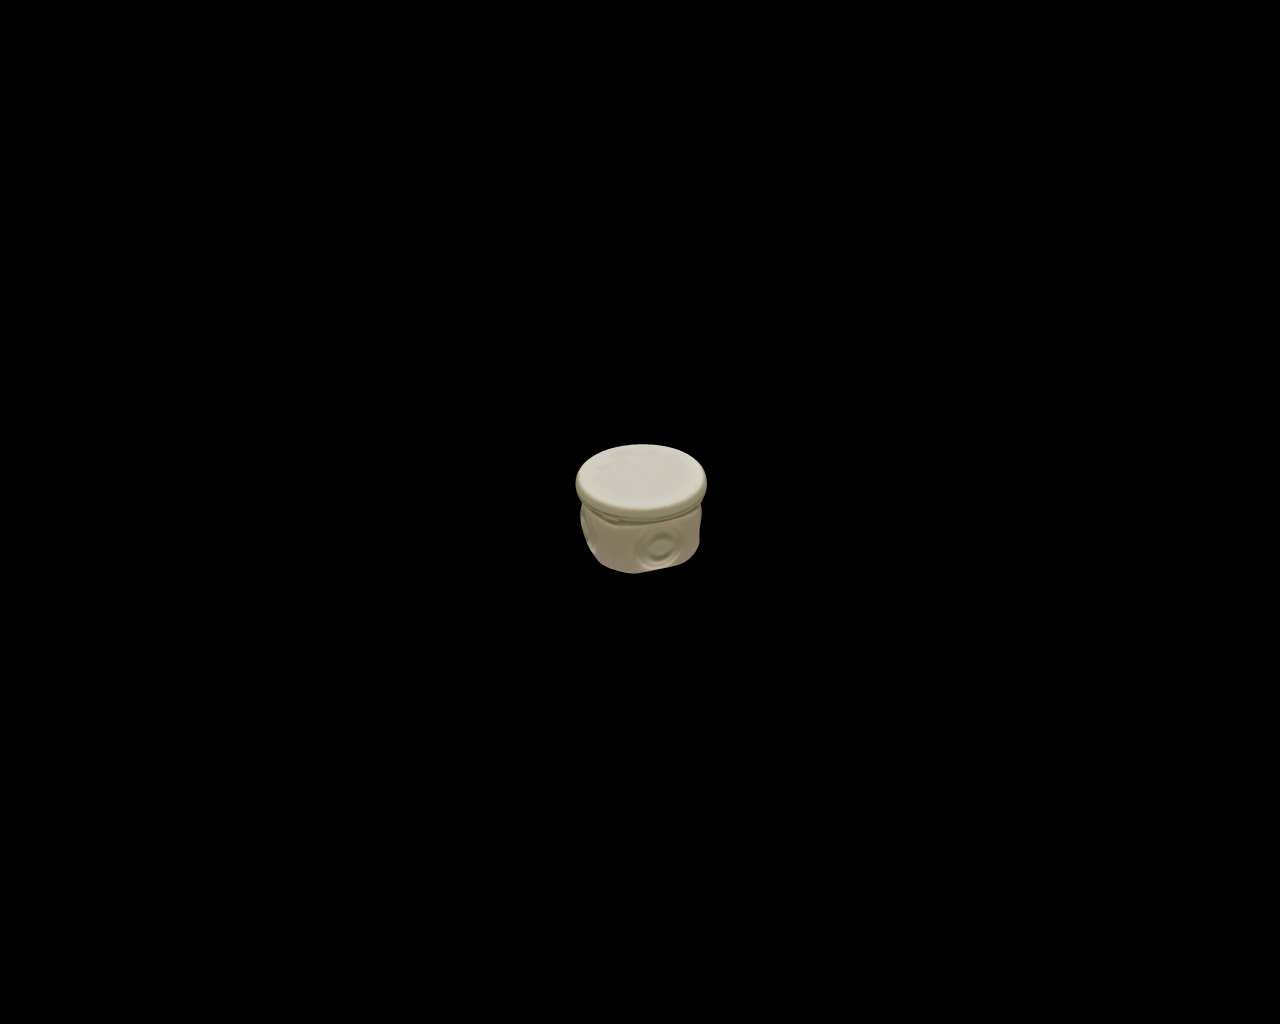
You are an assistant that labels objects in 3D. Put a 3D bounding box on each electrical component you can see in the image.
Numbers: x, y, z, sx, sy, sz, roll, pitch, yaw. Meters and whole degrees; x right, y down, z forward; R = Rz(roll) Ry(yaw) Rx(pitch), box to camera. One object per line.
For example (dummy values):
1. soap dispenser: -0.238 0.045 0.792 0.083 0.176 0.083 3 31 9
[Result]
1. electrical component: 0.001 -0.003 0.650 0.080 0.050 0.080 0 33 0
